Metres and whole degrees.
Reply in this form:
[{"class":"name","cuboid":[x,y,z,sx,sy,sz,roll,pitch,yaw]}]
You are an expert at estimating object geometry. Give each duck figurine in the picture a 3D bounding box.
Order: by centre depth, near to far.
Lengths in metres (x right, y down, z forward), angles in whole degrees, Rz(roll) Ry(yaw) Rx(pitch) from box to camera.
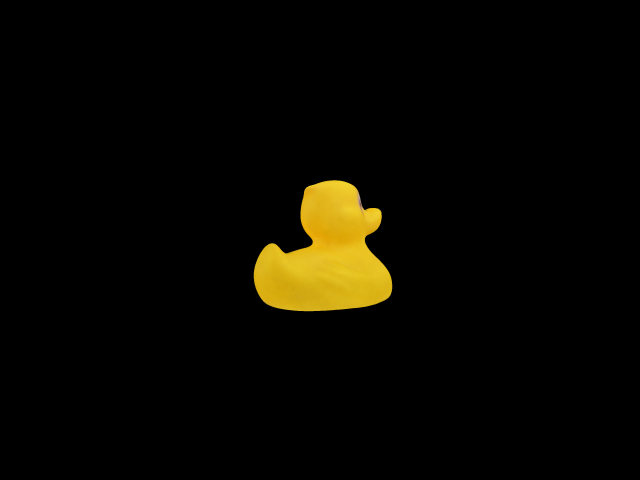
[{"class":"duck figurine","cuboid":[0.004,0.001,0.400,0.105,0.086,0.077,-3,6,-33]}]
